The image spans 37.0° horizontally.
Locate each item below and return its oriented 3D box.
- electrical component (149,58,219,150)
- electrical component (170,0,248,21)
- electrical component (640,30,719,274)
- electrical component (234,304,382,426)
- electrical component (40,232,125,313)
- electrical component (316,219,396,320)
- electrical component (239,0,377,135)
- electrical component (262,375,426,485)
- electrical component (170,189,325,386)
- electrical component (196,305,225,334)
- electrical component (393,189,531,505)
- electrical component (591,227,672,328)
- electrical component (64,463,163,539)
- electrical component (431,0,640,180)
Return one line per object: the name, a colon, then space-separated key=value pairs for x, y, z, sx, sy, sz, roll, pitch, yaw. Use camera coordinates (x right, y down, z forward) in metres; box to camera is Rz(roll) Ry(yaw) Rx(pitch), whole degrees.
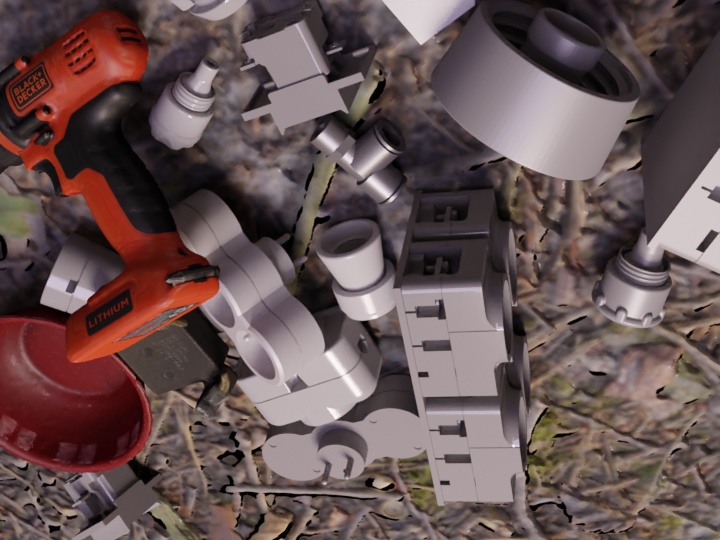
electrical component: x=-0.106 y=-0.106 z=0.671 sx=0.035 sy=0.035 sz=0.061 roll=31 pitch=125 yaw=-11
electrical component: x=-0.089 y=-0.175 z=0.593 sx=0.058 sy=0.078 sz=0.057 roll=-28 pitch=138 yaw=29
electrical component: x=0.223 y=-0.097 z=0.560 sx=0.060 sy=0.105 sz=0.186 roll=23 pitch=128 yaw=-6
electrical component: x=-0.035 y=0.073 z=0.780 sx=0.095 sy=0.053 sz=0.059 roll=-20 pitch=120 yaw=25
electrical component: x=-0.194 y=0.007 z=0.765 sx=0.047 sy=0.055 sz=0.055 roll=23 pitch=128 yaw=-11
electrical component: x=0.000 y=0.000 z=0.722 sx=0.045 sy=0.045 sz=0.055 roll=-9 pitch=125 yaw=19
electrical component: x=-0.036 y=-0.122 z=0.638 sx=0.081 sy=0.042 sz=0.063 roll=-15 pitch=121 yaw=22
electrical component: x=-0.012 y=0.131 z=0.806 sx=0.138 sy=0.073 sz=0.052 roll=-17 pitch=121 yaw=24
electrical component: x=-0.069 y=0.002 z=0.724 sx=0.138 sy=0.074 sz=0.052 roll=52 pitch=152 yaw=2
electrical component: x=-0.131 y=0.015 z=0.764 sx=0.077 sy=0.043 sz=0.079 roll=-15 pitch=123 yaw=22
electrical component: x=0.074 y=0.052 z=0.707 sx=0.060 sy=0.105 sz=0.186 roll=-3 pitch=126 yaw=14
electrical component: x=0.178 y=0.002 z=0.686 sx=0.048 sy=0.048 sz=0.062 roll=14 pitch=122 yaw=2
electrical component: x=-0.209 y=0.187 z=0.898 sx=0.042 sy=0.081 sz=0.063 roll=-32 pitch=92 yaw=30
electrical component: x=0.100 y=-0.106 z=0.583 sx=0.108 sy=0.108 sz=0.060 roll=25 pitch=122 yaw=-7
